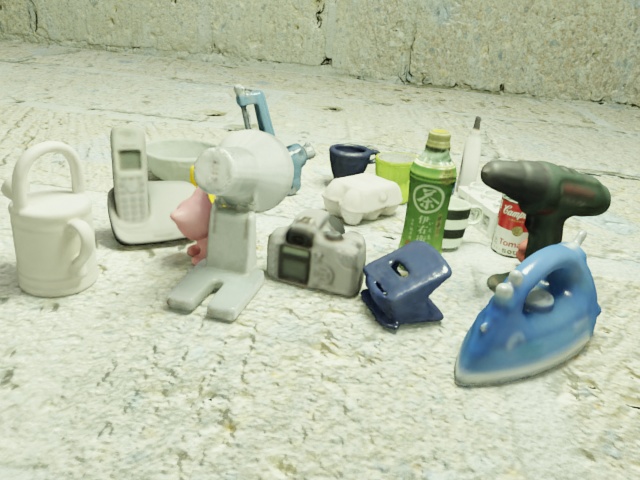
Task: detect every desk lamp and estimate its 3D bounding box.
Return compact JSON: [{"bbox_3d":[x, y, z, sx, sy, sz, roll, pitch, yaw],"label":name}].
[{"bbox_3d":[-0.117,-0.035,0.777,0.117,0.214,0.203,10,24,10],"label":"desk lamp"}]

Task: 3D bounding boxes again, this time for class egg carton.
[{"bbox_3d":[0.083,-0.081,1.106,0.151,0.069,0.107,-16,32,-40],"label":"egg carton"}]

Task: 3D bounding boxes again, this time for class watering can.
[{"bbox_3d":[-0.355,-0.035,0.747,0.172,0.194,0.101,11,24,12],"label":"watering can"}]

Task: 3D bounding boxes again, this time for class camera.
[{"bbox_3d":[0.008,0.003,0.860,0.143,0.101,0.137,13,25,15],"label":"camera"}]

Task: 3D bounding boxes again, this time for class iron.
[{"bbox_3d":[0.257,0.075,0.704,0.259,0.141,0.118,-17,32,-41],"label":"iron"}]

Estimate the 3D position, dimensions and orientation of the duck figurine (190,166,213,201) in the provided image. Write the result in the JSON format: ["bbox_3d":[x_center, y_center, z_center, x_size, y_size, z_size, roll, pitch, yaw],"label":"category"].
[{"bbox_3d":[-0.222,-0.097,1.054,0.104,0.086,0.077,3,24,-6],"label":"duck figurine"}]

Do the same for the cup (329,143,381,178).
[{"bbox_3d":[0.073,-0.154,1.238,0.118,0.095,0.091,-3,25,-20],"label":"cup"}]

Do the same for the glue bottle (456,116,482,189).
[{"bbox_3d":[0.340,-0.193,1.289,0.037,0.173,0.078,7,24,3],"label":"glue bottle"}]

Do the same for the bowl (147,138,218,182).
[{"bbox_3d":[-0.284,-0.156,1.187,0.167,0.075,0.167,5,24,-2],"label":"bowl"}]

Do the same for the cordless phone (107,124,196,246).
[{"bbox_3d":[-0.259,-0.088,0.902,0.148,0.185,0.093,-8,27,-29],"label":"cordless phone"}]

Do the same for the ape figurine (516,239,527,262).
[{"bbox_3d":[0.366,0.005,0.947,0.078,0.092,0.076,2,24,-9],"label":"ape figurine"}]

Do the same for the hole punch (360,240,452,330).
[{"bbox_3d":[0.114,0.057,0.775,0.101,0.091,0.108,-3,25,-19],"label":"hole punch"}]

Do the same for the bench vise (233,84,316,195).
[{"bbox_3d":[-0.114,-0.201,1.146,0.208,0.220,0.121,-16,32,-40],"label":"bench vise"}]

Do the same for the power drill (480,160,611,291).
[{"bbox_3d":[0.316,-0.017,0.842,0.230,0.208,0.075,-5,26,-23],"label":"power drill"}]

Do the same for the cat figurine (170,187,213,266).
[{"bbox_3d":[-0.163,-0.024,0.861,0.128,0.118,0.067,-5,26,-23],"label":"cat figurine"}]
